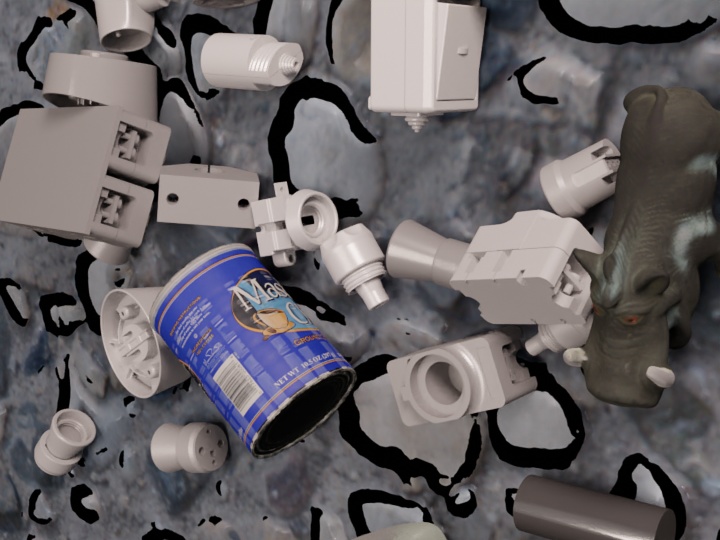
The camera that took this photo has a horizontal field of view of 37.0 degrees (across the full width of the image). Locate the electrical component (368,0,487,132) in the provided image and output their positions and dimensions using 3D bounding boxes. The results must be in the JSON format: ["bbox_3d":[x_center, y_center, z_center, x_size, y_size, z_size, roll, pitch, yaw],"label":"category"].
[{"bbox_3d":[0.048,-0.143,0.740,0.061,0.062,0.096,8,103,36],"label":"electrical component"}]

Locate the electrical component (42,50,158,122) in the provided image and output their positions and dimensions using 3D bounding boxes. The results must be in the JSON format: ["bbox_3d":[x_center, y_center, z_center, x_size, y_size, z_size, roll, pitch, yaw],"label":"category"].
[{"bbox_3d":[-0.221,-0.154,0.922,0.099,0.099,0.064,12,99,35],"label":"electrical component"}]

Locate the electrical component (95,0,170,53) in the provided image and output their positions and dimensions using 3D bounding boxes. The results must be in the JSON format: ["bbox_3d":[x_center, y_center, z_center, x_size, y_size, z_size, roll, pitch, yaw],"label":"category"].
[{"bbox_3d":[-0.188,-0.234,0.911,0.079,0.043,0.077,-15,75,20],"label":"electrical component"}]

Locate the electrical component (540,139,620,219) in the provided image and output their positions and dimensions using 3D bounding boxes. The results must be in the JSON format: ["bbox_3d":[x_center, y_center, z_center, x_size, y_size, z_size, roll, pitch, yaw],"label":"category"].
[{"bbox_3d":[0.146,-0.059,0.696,0.046,0.040,0.040,-29,80,31],"label":"electrical component"}]

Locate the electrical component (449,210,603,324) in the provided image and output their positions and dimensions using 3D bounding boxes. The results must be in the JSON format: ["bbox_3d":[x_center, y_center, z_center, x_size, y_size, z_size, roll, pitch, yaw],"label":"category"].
[{"bbox_3d":[0.113,-0.001,0.705,0.050,0.055,0.089,43,154,-27],"label":"electrical component"}]

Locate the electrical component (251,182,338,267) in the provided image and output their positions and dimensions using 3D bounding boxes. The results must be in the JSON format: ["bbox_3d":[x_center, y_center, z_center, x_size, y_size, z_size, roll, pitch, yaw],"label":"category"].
[{"bbox_3d":[-0.051,-0.037,0.845,0.055,0.048,0.066,-7,94,45],"label":"electrical component"}]

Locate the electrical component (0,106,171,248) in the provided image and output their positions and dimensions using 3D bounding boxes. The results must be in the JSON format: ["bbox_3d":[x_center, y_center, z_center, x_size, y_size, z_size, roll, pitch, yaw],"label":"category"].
[{"bbox_3d":[-0.243,-0.081,0.937,0.186,0.060,0.105,9,83,48],"label":"electrical component"}]

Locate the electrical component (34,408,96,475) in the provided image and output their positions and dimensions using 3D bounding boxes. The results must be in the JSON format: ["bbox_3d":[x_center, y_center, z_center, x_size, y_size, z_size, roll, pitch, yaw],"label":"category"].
[{"bbox_3d":[-0.293,0.171,1.065,0.045,0.045,0.055,51,124,19],"label":"electrical component"}]

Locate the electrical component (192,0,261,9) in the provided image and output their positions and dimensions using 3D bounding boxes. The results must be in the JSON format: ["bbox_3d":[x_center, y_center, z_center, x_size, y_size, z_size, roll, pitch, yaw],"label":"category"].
[{"bbox_3d":[-0.106,-0.235,0.846,0.055,0.055,0.047,-5,92,38],"label":"electrical component"}]

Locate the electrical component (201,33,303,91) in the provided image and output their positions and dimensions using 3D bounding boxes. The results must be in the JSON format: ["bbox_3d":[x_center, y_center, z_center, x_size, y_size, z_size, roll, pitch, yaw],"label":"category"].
[{"bbox_3d":[-0.081,-0.163,0.846,0.081,0.043,0.043,11,105,35],"label":"electrical component"}]

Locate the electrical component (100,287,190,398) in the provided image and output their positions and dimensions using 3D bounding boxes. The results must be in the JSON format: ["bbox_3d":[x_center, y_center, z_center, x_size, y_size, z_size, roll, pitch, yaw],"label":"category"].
[{"bbox_3d":[-0.190,0.062,0.955,0.099,0.064,0.099,7,102,36],"label":"electrical component"}]

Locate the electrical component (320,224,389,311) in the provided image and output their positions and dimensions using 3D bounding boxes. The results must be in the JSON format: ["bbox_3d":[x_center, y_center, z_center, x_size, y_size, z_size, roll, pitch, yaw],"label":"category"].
[{"bbox_3d":[0.000,0.000,0.814,0.043,0.043,0.062,-36,78,36],"label":"electrical component"}]

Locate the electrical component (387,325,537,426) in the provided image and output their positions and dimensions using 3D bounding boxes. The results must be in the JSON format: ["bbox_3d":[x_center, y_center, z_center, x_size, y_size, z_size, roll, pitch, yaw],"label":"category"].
[{"bbox_3d":[0.070,0.077,0.767,0.089,0.056,0.050,-19,87,38],"label":"electrical component"}]

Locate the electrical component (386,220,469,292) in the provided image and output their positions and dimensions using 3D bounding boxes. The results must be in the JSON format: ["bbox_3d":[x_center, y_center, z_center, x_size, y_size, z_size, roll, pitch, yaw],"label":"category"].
[{"bbox_3d":[0.057,-0.007,0.772,0.065,0.044,0.044,18,109,29],"label":"electrical component"}]

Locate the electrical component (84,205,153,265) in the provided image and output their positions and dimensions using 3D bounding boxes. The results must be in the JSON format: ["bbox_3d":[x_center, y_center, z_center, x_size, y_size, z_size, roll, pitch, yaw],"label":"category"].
[{"bbox_3d":[-0.216,-0.042,0.972,0.044,0.044,0.065,47,117,21],"label":"electrical component"}]

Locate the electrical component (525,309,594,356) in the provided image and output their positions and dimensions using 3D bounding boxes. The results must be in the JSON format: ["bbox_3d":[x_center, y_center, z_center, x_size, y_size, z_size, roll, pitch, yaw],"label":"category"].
[{"bbox_3d":[0.137,0.039,0.723,0.061,0.035,0.035,-39,75,37],"label":"electrical component"}]

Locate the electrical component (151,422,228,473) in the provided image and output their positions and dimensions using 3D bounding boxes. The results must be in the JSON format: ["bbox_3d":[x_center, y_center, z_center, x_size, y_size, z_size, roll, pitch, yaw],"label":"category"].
[{"bbox_3d":[-0.151,0.158,0.956,0.055,0.045,0.045,-7,94,37],"label":"electrical component"}]
